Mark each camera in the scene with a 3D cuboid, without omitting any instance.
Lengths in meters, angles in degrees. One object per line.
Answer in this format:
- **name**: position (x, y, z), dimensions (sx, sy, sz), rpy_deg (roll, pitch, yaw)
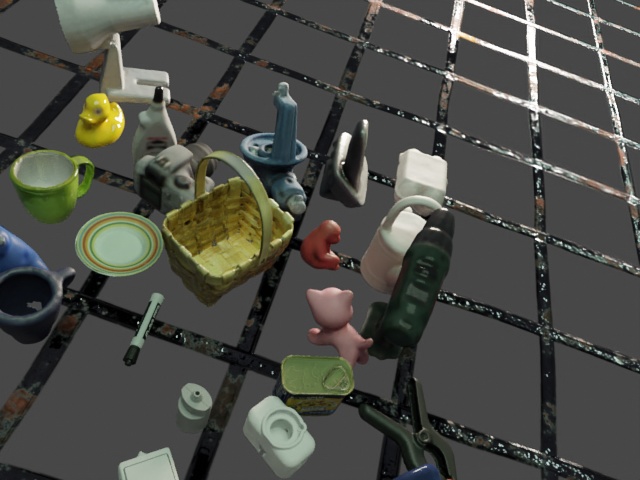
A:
- **camera**: position (-0.229, -0.113, 0.995), dimensions (0.143, 0.101, 0.137), rpy_deg (34, 49, 11)

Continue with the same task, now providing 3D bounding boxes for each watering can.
- **watering can**: position (0.145, 0.006, 0.962), dimensions (0.101, 0.194, 0.172), rpy_deg (-3, 52, -21)

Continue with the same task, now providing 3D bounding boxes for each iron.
- **iron**: position (-0.504, -0.022, 0.796), dimensions (0.258, 0.141, 0.119), rpy_deg (36, 49, 12)

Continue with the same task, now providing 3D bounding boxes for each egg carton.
- **egg carton**: position (0.205, -0.119, 1.171), dimensions (0.107, 0.069, 0.150), rpy_deg (17, 48, -5)

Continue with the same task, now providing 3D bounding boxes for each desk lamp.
- **desk lamp**: position (-0.385, -0.376, 1.086), dimensions (0.204, 0.213, 0.117), rpy_deg (-1, 52, -20)

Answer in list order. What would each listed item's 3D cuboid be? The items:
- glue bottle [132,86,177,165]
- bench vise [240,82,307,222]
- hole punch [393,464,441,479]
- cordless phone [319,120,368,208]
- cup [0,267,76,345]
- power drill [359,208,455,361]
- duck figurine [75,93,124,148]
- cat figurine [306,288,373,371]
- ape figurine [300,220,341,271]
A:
- **glue bottle**: position (-0.285, -0.196, 0.996), dimensions (0.078, 0.173, 0.037), rpy_deg (-10, 55, -26)
- **bench vise**: position (-0.056, -0.149, 1.004), dimensions (0.122, 0.219, 0.207), rpy_deg (-26, 63, -34)
- **hole punch**: position (0.117, 0.354, 0.729), dimensions (0.109, 0.091, 0.101), rpy_deg (-14, 57, -28)
- **cordless phone**: position (0.068, -0.167, 1.086), dimensions (0.094, 0.185, 0.147), rpy_deg (13, 48, -8)
- **cup**: position (-0.383, 0.090, 0.775), dimensions (0.091, 0.095, 0.118), rpy_deg (39, 50, 15)
- **power drill**: position (0.134, 0.084, 0.882), dimensions (0.075, 0.208, 0.230), rpy_deg (24, 48, 2)
- **duck figurine**: position (-0.401, -0.229, 1.043), dimensions (0.077, 0.086, 0.105), rpy_deg (27, 48, 5)
- **cat figurine**: position (0.031, 0.127, 0.872), dimensions (0.067, 0.117, 0.127), rpy_deg (-30, 66, -36)
- **ape figurine**: position (0.009, 0.004, 0.985), dimensions (0.076, 0.092, 0.078), rpy_deg (15, 48, -7)
